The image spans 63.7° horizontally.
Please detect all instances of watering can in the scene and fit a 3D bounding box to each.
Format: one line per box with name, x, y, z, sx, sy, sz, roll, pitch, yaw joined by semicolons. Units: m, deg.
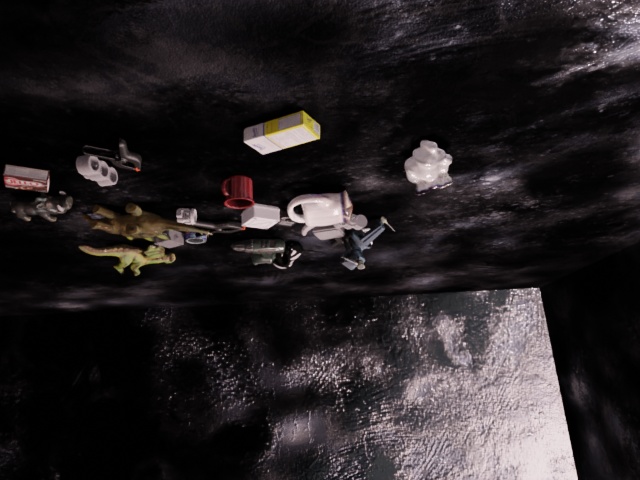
watering can;0.006;-0.091;1.813;0.224;0.105;0.342;-5;162;4

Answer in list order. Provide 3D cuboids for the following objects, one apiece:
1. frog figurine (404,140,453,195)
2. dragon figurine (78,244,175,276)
frog figurine;0.309;-0.227;1.489;0.137;0.125;0.156;-4;128;29
dragon figurine;-0.766;0.049;2.157;0.241;0.124;0.406;-19;160;19
